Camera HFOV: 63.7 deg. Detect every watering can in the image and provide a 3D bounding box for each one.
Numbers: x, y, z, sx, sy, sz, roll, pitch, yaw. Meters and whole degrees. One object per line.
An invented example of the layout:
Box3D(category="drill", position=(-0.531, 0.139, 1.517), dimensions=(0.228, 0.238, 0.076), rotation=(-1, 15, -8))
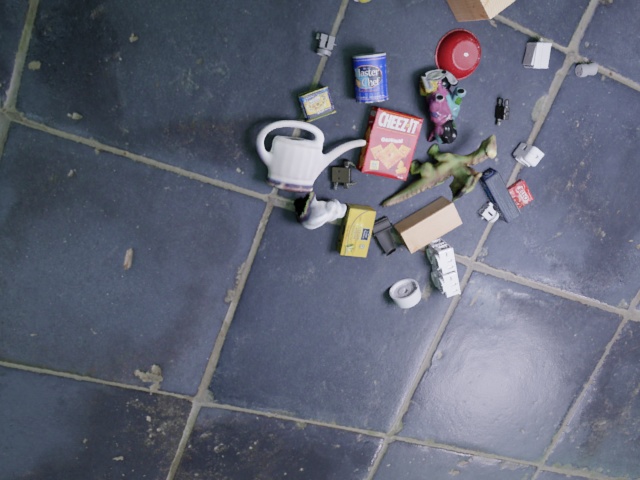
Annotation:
Box3D(category="watering can", position=(-0.036, -0.253, 1.623), dimensions=(0.347, 0.105, 0.221), rotation=(8, 107, -14))

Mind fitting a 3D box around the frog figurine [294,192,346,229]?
Box3D(category="frog figurine", position=(0.005, -0.085, 1.688), dimensions=(0.158, 0.126, 0.135), rotation=(21, 137, -27))

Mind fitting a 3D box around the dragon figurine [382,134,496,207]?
Box3D(category="dragon figurine", position=(0.403, -0.200, 1.672), dimensions=(0.410, 0.246, 0.120), rotation=(-42, 118, 2))
